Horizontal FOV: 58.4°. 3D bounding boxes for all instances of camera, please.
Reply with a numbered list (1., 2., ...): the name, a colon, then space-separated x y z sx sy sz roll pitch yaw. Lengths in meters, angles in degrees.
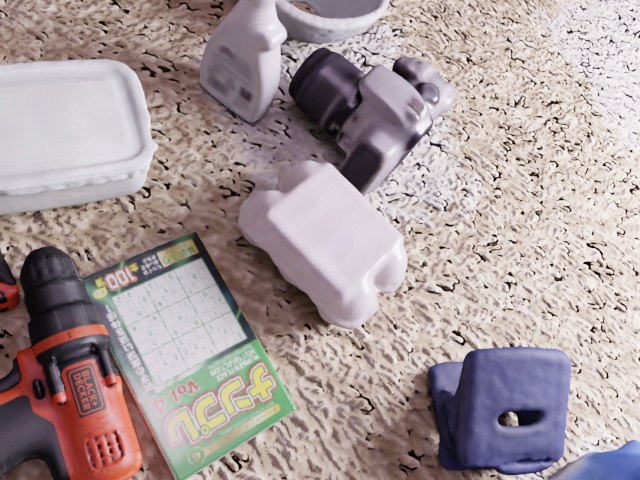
1. camera: 0.049 -0.143 0.577 0.137 0.100 0.143 40 60 2

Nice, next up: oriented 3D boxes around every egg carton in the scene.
1. egg carton: 0.005 0.002 0.512 0.150 0.069 0.107 44 60 4

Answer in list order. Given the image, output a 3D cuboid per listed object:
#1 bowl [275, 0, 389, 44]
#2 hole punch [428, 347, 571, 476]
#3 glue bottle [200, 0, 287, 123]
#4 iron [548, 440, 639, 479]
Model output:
1. bowl: -0.012 -0.275 0.632 0.168 0.074 0.167 8 64 -16
2. hole punch: 0.159 0.146 0.487 0.109 0.091 0.101 3 65 -18
3. glue bottle: -0.063 -0.182 0.514 0.078 0.173 0.037 39 60 1
4. iron: 0.218 0.255 0.428 0.259 0.141 0.118 -25 76 -27
